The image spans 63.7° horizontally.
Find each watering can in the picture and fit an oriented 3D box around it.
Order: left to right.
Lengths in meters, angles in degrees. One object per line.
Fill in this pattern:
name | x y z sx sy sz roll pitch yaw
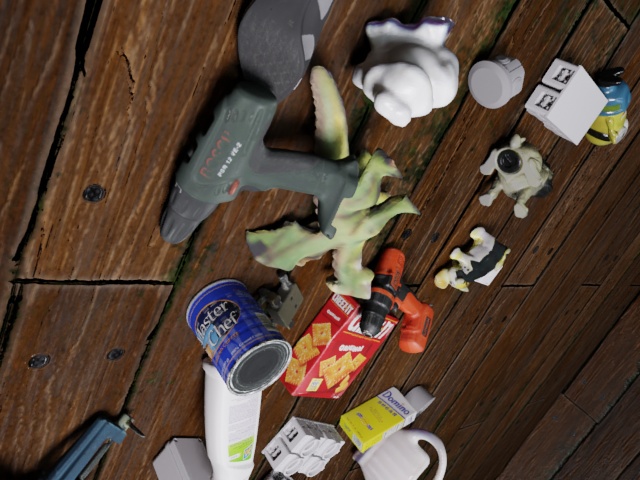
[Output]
watering can | 0.175 0.627 1.368 0.347 0.227 0.103 -50 158 4

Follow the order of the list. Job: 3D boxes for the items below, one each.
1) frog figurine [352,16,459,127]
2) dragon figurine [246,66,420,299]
frog figurine | 0.111 -0.199 0.662 0.137 0.163 0.120 11 154 -10
dragon figurine | 0.002 -0.038 0.761 0.242 0.124 0.403 -38 132 2
